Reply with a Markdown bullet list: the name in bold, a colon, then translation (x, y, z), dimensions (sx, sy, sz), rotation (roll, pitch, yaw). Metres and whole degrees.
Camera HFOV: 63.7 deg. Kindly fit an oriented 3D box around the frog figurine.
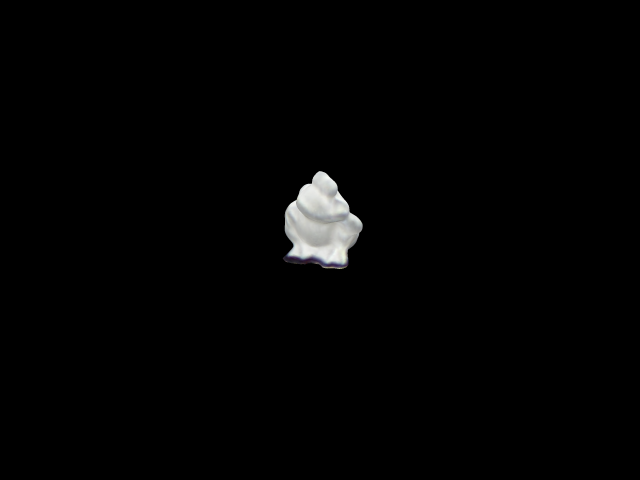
- **frog figurine**: translation (0.003, -0.043, 0.850), dimensions (0.138, 0.157, 0.124), rotation (18, 29, 37)
